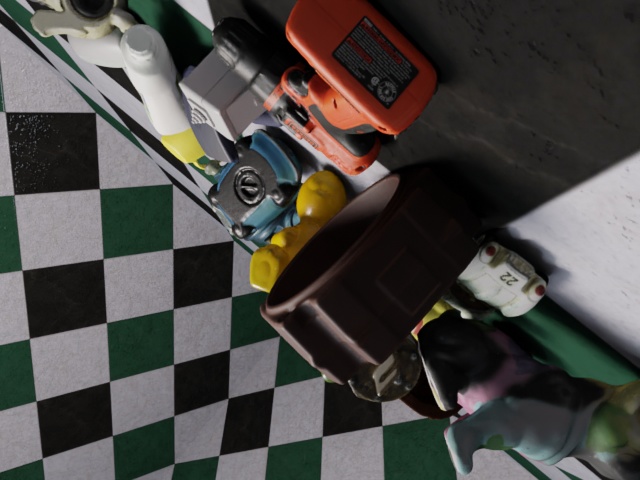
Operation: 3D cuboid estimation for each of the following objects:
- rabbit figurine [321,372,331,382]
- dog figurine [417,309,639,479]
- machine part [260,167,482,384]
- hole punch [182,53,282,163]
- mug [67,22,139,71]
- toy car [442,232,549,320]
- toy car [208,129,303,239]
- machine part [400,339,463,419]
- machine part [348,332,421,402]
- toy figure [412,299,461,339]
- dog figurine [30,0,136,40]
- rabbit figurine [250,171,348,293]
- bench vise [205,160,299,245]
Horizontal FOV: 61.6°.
[{"bbox_3d":[0.048,0.131,0.819,0.170,0.121,0.159,48,-149,-50],"label":"rabbit figurine"},{"bbox_3d":[0.221,0.146,0.532,0.108,0.219,0.191,68,-172,-65],"label":"dog figurine"},{"bbox_3d":[0.040,0.027,0.522,0.087,0.201,0.201,44,170,-9],"label":"machine part"},{"bbox_3d":[-0.121,-0.159,0.647,0.115,0.092,0.142,50,171,-28],"label":"hole punch"},{"bbox_3d":[-0.288,-0.276,0.766,0.107,0.081,0.109,22,157,35],"label":"mug"},{"bbox_3d":[0.166,0.045,0.556,0.073,0.056,0.201,39,171,5],"label":"toy car"},{"bbox_3d":[-0.078,-0.077,0.761,0.109,0.161,0.103,50,-146,11],"label":"toy car"},{"bbox_3d":[0.171,0.172,0.797,0.179,0.179,0.056,44,172,-19],"label":"machine part"},{"bbox_3d":[0.062,0.105,0.596,0.079,0.079,0.243,42,-169,-9],"label":"machine part"},{"bbox_3d":[0.153,0.104,0.687,0.089,0.082,0.180,0,-138,-49],"label":"toy figure"},{"bbox_3d":[-0.298,-0.308,0.668,0.172,0.121,0.191,46,-177,-16],"label":"dog figurine"},{"bbox_3d":[-0.001,-0.002,0.706,0.122,0.173,0.162,12,179,13],"label":"rabbit figurine"},{"bbox_3d":[-0.082,-0.054,0.883,0.240,0.129,0.224,38,168,-16],"label":"bench vise"}]
